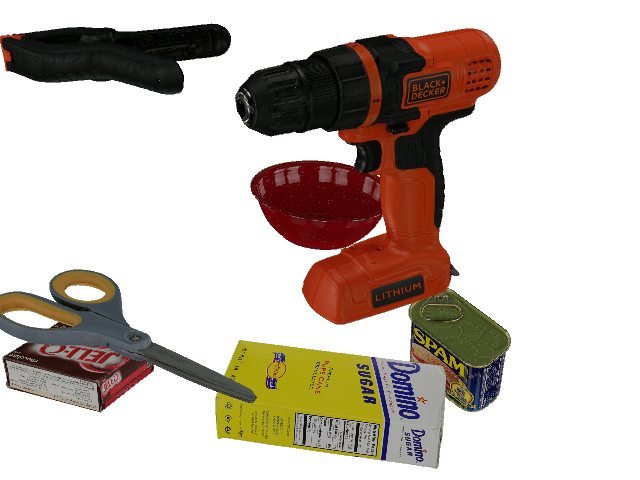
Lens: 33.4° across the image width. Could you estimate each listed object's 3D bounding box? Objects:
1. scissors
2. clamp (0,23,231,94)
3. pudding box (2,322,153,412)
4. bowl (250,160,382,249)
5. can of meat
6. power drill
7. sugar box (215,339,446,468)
[{"bbox_3d":[-0.123,0.059,0.719,0.202,0.016,0.096,12,29,13],"label":"scissors"},{"bbox_3d":[-0.154,-0.142,0.804,0.172,0.039,0.120,10,22,20],"label":"clamp"},{"bbox_3d":[-0.230,0.118,1.019,0.114,0.039,0.089,8,21,24],"label":"pudding box"},{"bbox_3d":[0.000,-0.034,1.192,0.162,0.055,0.162,5,27,-3],"label":"bowl"},{"bbox_3d":[0.133,0.109,1.048,0.057,0.084,0.102,-34,54,-26],"label":"can of meat"},{"bbox_3d":[0.030,-0.040,0.693,0.184,0.188,0.057,-14,36,-26],"label":"power drill"},{"bbox_3d":[0.011,0.128,0.855,0.176,0.048,0.093,4,26,7],"label":"sugar box"}]
